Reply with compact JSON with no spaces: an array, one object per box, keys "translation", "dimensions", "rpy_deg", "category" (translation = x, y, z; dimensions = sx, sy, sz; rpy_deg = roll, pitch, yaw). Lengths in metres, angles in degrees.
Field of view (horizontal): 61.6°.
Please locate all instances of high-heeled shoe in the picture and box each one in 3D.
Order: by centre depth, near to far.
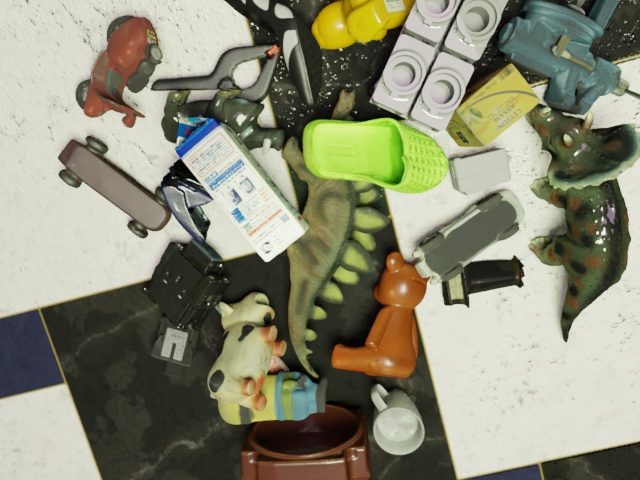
[{"translation":[-0.083,-0.303,0.805],"dimensions":[0.145,0.086,0.248],"rpy_deg":[-12,81,24],"category":"high-heeled shoe"}]

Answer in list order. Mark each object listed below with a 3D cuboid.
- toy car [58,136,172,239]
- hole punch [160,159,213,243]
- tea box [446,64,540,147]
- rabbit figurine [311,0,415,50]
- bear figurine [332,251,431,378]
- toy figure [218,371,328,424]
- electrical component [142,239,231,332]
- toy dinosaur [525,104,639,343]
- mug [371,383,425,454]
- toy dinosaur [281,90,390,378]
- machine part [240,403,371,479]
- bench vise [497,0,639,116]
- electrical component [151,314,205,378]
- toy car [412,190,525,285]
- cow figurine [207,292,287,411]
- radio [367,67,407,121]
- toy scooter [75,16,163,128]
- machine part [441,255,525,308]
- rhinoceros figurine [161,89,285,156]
[{"translation":[-0.337,-0.088,0.894],"dimensions":[0.202,0.053,0.089],"rpy_deg":[37,96,-8],"category":"toy car"},{"translation":[-0.201,-0.065,0.856],"dimensions":[0.116,0.142,0.092],"rpy_deg":[32,104,-14],"category":"hole punch"},{"translation":[0.239,-0.190,0.788],"dimensions":[0.098,0.169,0.068],"rpy_deg":[-39,95,10],"category":"tea box"},{"translation":[0.058,-0.344,0.790],"dimensions":[0.162,0.173,0.121],"rpy_deg":[-36,100,-36],"category":"rabbit figurine"},{"translation":[0.108,0.124,0.889],"dimensions":[0.132,0.120,0.196],"rpy_deg":[-9,69,45],"category":"bear figurine"},{"translation":[-0.079,0.260,0.890],"dimensions":[0.180,0.089,0.082],"rpy_deg":[0,94,5],"category":"toy figure"},{"translation":[-0.218,0.067,0.892],"dimensions":[0.115,0.058,0.134],"rpy_deg":[37,102,23],"category":"electrical component"},{"translation":[0.399,-0.014,0.800],"dimensions":[0.131,0.192,0.404],"rpy_deg":[-11,98,7],"category":"toy dinosaur"},{"translation":[0.121,0.290,0.909],"dimensions":[0.081,0.107,0.109],"rpy_deg":[-43,91,9],"category":"mug"},{"translation":[-0.002,-0.003,0.868],"dimensions":[0.199,0.105,0.470],"rpy_deg":[16,104,-3],"category":"toy dinosaur"},{"translation":[-0.020,0.342,0.877],"dimensions":[0.202,0.201,0.087],"rpy_deg":[-5,97,4],"category":"machine part"},{"translation":[0.391,-0.313,0.785],"dimensions":[0.224,0.129,0.240],"rpy_deg":[23,107,-1],"category":"bench vise"},{"translation":[-0.253,0.190,0.941],"dimensions":[0.075,0.048,0.119],"rpy_deg":[19,99,0],"category":"electrical component"},{"translation":[0.239,-0.005,0.865],"dimensions":[0.202,0.056,0.073],"rpy_deg":[-35,96,-5],"category":"toy car"},{"translation":[-0.126,0.171,0.875],"dimensions":[0.127,0.195,0.085],"rpy_deg":[0,140,21],"category":"cow figurine"},{"translation":[0.163,-0.287,0.794],"dimensions":[0.073,0.131,0.229],"rpy_deg":[38,99,-5],"category":"radio"},{"translation":[-0.302,-0.250,0.837],"dimensions":[0.184,0.075,0.135],"rpy_deg":[-50,62,14],"category":"toy scooter"},{"translation":[0.270,0.065,0.898],"dimensions":[0.139,0.039,0.084],"rpy_deg":[-13,91,7],"category":"machine part"},{"translation":[-0.149,-0.176,0.826],"dimensions":[0.190,0.073,0.112],"rpy_deg":[5,106,-3],"category":"rhinoceros figurine"}]
